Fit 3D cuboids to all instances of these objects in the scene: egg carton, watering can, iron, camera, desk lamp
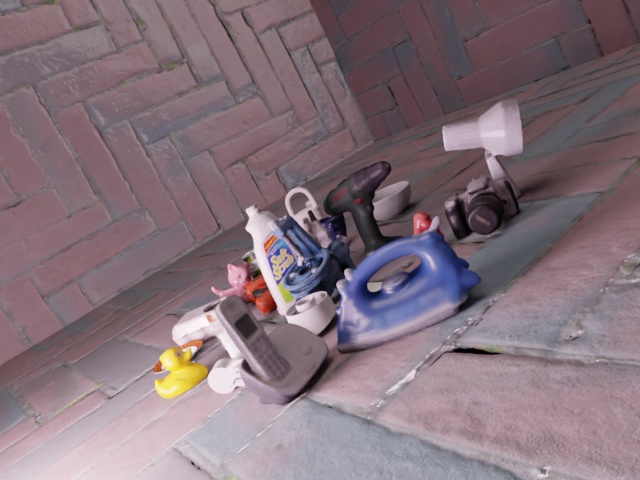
[{"bbox_3d":[-0.291,0.209,1.429,0.150,0.069,0.107,-24,12,15],"label":"egg carton"},{"bbox_3d":[-0.039,-0.074,1.783,0.101,0.194,0.172,-28,12,-2],"label":"watering can"},{"bbox_3d":[0.116,0.072,0.925,0.258,0.141,0.118,-26,12,6],"label":"iron"},{"bbox_3d":[0.319,-0.065,1.167,0.143,0.101,0.137,-21,13,27],"label":"camera"},{"bbox_3d":[0.375,-0.184,1.279,0.203,0.214,0.118,-23,12,18],"label":"desk lamp"}]

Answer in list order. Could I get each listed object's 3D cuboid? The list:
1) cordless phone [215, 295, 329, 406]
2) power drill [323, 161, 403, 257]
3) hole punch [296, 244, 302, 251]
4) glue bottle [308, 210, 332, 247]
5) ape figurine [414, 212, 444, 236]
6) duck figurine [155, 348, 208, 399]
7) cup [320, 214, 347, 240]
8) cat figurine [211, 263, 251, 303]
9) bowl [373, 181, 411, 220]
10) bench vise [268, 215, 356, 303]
[{"bbox_3d":[-0.078,0.152,0.905,0.094,0.185,0.148,-19,14,35],"label":"cordless phone"},{"bbox_3d":[0.117,-0.068,1.369,0.228,0.208,0.076,-15,17,45],"label":"power drill"},{"bbox_3d":[-0.083,0.040,1.647,0.101,0.091,0.108,-29,12,-8],"label":"hole punch"},{"bbox_3d":[0.013,0.005,1.374,0.037,0.173,0.078,-28,12,-4],"label":"glue bottle"},{"bbox_3d":[0.223,-0.016,1.191,0.076,0.092,0.078,-15,17,46],"label":"ape figurine"},{"bbox_3d":[-0.291,0.262,1.159,0.105,0.086,0.077,-30,12,-12],"label":"duck figurine"},{"bbox_3d":[0.042,-0.019,1.611,0.091,0.095,0.117,-27,12,1],"label":"cup"},{"bbox_3d":[-0.232,0.121,1.560,0.128,0.118,0.067,-30,12,-12],"label":"cat figurine"},{"bbox_3d":[0.200,-0.104,1.677,0.167,0.075,0.167,-26,12,6],"label":"bowl"},{"bbox_3d":[-0.024,0.031,1.224,0.121,0.220,0.208,-21,13,29],"label":"bench vise"}]
